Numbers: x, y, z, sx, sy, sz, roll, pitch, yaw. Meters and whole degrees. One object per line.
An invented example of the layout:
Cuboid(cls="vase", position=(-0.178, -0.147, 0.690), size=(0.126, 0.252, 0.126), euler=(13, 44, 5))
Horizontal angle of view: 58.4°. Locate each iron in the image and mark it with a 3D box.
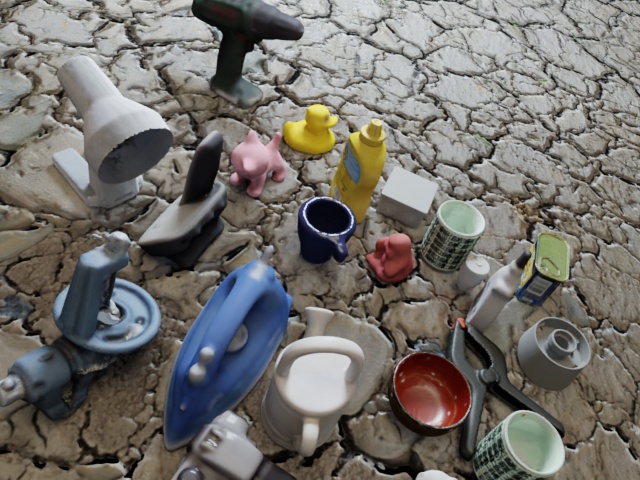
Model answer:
Cuboid(cls="iron", position=(-0.119, 0.126, 0.718), size=(0.118, 0.141, 0.258), euler=(24, 48, 4))

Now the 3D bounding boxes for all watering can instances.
Cuboid(cls="watering can", position=(-0.010, 0.162, 0.685), size=(0.101, 0.194, 0.172), euler=(-7, 53, -22))

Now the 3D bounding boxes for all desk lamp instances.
Cuboid(cls="desk lamp", position=(-0.317, -0.146, 0.843), size=(0.118, 0.213, 0.203), euler=(-32, 65, -35))

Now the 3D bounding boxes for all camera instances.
Cuboid(cls="camera", position=(-0.093, 0.276, 0.625), size=(0.136, 0.101, 0.143), euler=(29, 48, 9))

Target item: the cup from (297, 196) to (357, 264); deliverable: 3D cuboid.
Cuboid(cls="cup", position=(0.008, 0.003, 0.894), size=(0.092, 0.095, 0.117), euler=(-9, 54, -24))

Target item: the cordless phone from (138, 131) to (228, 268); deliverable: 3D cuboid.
Cuboid(cls="cordless phone", position=(-0.193, -0.064, 0.830), size=(0.094, 0.185, 0.148), euler=(24, 48, 5))

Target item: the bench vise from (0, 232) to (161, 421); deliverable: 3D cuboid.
Cuboid(cls="bench vise", position=(-0.259, 0.101, 0.644), size=(0.121, 0.220, 0.207), euler=(22, 48, 3))

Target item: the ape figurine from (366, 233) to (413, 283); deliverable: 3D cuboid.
Cuboid(cls="ape figurine", position=(0.118, 0.023, 0.912), size=(0.076, 0.092, 0.078), euler=(20, 48, 1))

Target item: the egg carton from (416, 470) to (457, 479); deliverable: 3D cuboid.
Cuboid(cls="egg carton", position=(0.139, 0.346, 0.655), size=(0.107, 0.069, 0.150), euler=(-15, 56, -27))

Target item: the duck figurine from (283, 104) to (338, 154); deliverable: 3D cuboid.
Cuboid(cls="duck figurine", position=(-0.015, -0.217, 1.083), size=(0.105, 0.086, 0.077), euler=(4, 49, -13))

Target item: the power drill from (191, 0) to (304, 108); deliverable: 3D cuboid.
Cuboid(cls="power drill", position=(-0.143, -0.364, 1.088), size=(0.229, 0.208, 0.076), euler=(30, 49, 10))

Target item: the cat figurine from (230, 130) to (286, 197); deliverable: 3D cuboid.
Cuboid(cls="cat figurine", position=(-0.105, -0.138, 0.966), size=(0.067, 0.118, 0.128), euler=(34, 49, 13))

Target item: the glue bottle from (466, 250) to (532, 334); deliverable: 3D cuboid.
Cuboid(cls="glue bottle", position=(0.272, 0.073, 0.861), size=(0.037, 0.173, 0.078), euler=(28, 48, 8))
